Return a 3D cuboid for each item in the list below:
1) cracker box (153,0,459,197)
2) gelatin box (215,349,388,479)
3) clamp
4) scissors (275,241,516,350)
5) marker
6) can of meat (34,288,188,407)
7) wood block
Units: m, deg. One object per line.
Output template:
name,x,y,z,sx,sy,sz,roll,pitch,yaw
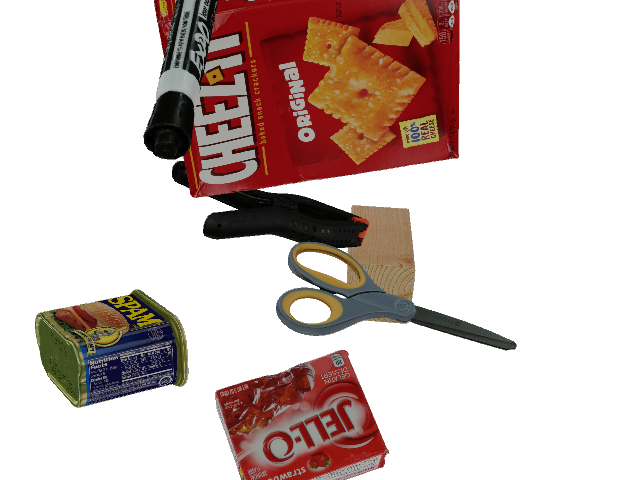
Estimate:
cracker box,-0.005,-0.125,0.792,0.213,0.164,0.072,-9,43,-4
gelatin box,-0.012,0.116,0.657,0.089,0.073,0.030,-16,-29,-12
clamp,-0.044,-0.023,1.090,0.209,0.036,0.164,14,20,-18
scissors,0.051,0.067,0.871,0.202,0.096,0.016,30,-33,16
marker,-0.058,-0.077,0.455,0.020,0.121,0.020,2,-44,1
can of meat,-0.160,0.081,0.809,0.083,0.057,0.102,-11,21,-30
wood block,0.086,0.031,1.560,0.091,0.090,0.206,4,25,0
